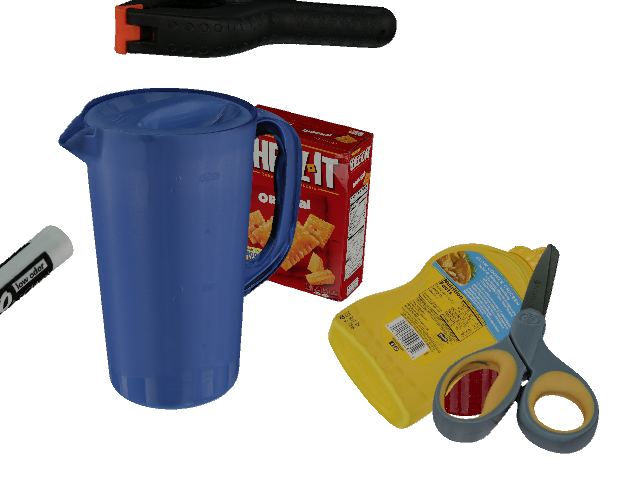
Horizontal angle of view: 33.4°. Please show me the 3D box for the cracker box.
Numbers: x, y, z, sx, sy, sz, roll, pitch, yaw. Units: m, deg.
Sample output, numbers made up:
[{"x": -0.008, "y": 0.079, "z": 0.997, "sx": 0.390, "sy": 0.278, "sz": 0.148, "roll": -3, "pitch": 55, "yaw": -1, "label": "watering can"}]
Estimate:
[{"x": -0.027, "y": -0.044, "z": 1.329, "sx": 0.164, "sy": 0.214, "sz": 0.072, "roll": 17, "pitch": 33, "yaw": 22, "label": "cracker box"}]

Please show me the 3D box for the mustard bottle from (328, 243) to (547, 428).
[{"x": 0.107, "y": 0.055, "z": 0.814, "sx": 0.191, "sy": 0.096, "sz": 0.058, "roll": -30, "pitch": -23, "yaw": -24, "label": "mustard bottle"}]

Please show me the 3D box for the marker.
[{"x": -0.160, "y": 0.034, "z": 0.490, "sx": 0.020, "sy": 0.020, "sz": 0.121, "roll": 0, "pitch": 34, "yaw": 39, "label": "marker"}]

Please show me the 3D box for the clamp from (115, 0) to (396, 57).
[{"x": -0.052, "y": -0.142, "z": 0.665, "sx": 0.171, "sy": 0.039, "sz": 0.120, "roll": -6, "pitch": 22, "yaw": -27, "label": "clamp"}]

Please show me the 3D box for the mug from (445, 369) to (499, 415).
[{"x": 0.153, "y": 0.117, "z": 1.091, "sx": 0.093, "sy": 0.081, "sz": 0.117, "roll": 19, "pitch": 40, "yaw": 32, "label": "mug"}]

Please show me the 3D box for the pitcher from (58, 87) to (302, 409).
[{"x": -0.108, "y": 0.005, "z": 0.852, "sx": 0.149, "sy": 0.243, "sz": 0.144, "roll": 11, "pitch": 24, "yaw": 20, "label": "pitcher"}]

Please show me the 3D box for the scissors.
[{"x": 0.136, "y": 0.061, "z": 0.622, "sx": 0.096, "sy": 0.016, "sz": 0.201, "roll": 20, "pitch": 37, "yaw": 29, "label": "scissors"}]
